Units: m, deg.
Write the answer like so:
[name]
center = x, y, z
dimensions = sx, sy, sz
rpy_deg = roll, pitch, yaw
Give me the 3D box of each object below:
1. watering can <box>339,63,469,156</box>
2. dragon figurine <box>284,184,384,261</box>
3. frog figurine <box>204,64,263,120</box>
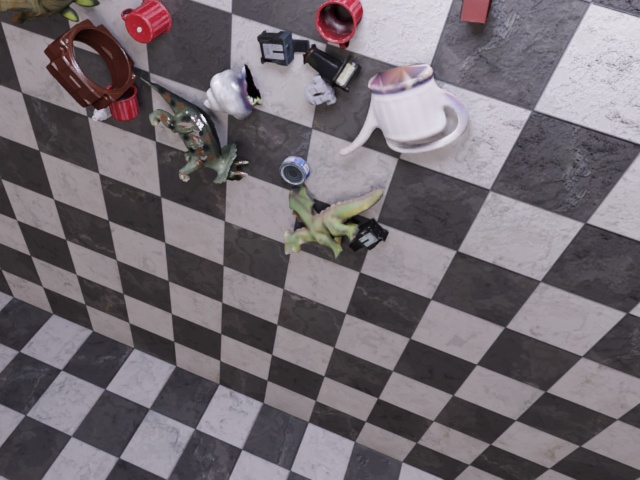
[watering can]
center = 0.173, -0.299, 1.234
dimensions = 0.347, 0.106, 0.220
rpy_deg = -4, 128, 28
[dragon figurine]
center = 0.005, -0.078, 1.549
dimensions = 0.243, 0.124, 0.402
rpy_deg = 36, 128, 3
[frog figurine]
center = -0.247, -0.377, 1.363
dimensions = 0.159, 0.125, 0.135
rpy_deg = -12, 145, 20
